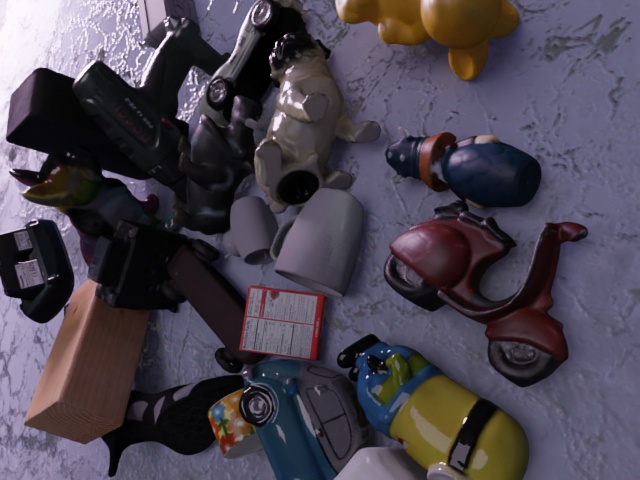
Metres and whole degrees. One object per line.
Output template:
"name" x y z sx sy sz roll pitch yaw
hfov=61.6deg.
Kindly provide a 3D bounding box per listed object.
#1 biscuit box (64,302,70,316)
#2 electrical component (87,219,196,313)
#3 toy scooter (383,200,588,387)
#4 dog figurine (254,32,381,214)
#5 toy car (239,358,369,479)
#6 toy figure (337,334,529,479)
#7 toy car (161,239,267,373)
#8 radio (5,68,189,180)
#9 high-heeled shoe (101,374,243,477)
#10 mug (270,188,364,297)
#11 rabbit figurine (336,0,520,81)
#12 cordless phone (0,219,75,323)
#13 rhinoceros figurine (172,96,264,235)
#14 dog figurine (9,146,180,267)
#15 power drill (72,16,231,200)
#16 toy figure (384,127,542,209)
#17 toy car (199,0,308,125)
"biscuit box" -0.350 0.186 0.827 0.063 0.059 0.203 -30 62 29
"electrical component" -0.246 0.036 0.737 0.058 0.134 0.114 15 90 40
"toy scooter" 0.149 0.023 0.468 0.184 0.075 0.135 39 103 35
"dog figurine" -0.033 -0.145 0.652 0.172 0.121 0.191 -44 42 18
"toy car" -0.005 0.182 0.533 0.103 0.109 0.162 -31 69 10
"toy figure" 0.095 0.150 0.474 0.180 0.082 0.089 42 107 40
"toy car" -0.129 0.079 0.685 0.202 0.053 0.089 40 99 33
"radio" -0.322 -0.158 0.787 0.131 0.229 0.073 -11 72 41
"high-heeled shoe" -0.197 0.212 0.714 0.249 0.086 0.145 -32 29 9
"mug" -0.001 -0.002 0.595 0.110 0.080 0.107 13 75 45
"rabbit figurine" 0.110 -0.219 0.506 0.122 0.162 0.173 -51 32 14
"cordless phone" -0.413 0.073 0.813 0.147 0.089 0.184 56 153 28
"rhinoceros figurine" -0.130 -0.094 0.698 0.073 0.112 0.190 -121 47 -63
"dog figurine" -0.330 -0.030 0.767 0.109 0.219 0.191 42 105 41
"power drill" -0.204 -0.188 0.753 0.086 0.232 0.207 6 61 57
"toy figure" 0.130 -0.070 0.517 0.155 0.057 0.064 24 88 44
"toy car" -0.088 -0.235 0.719 0.056 0.073 0.201 43 106 36
